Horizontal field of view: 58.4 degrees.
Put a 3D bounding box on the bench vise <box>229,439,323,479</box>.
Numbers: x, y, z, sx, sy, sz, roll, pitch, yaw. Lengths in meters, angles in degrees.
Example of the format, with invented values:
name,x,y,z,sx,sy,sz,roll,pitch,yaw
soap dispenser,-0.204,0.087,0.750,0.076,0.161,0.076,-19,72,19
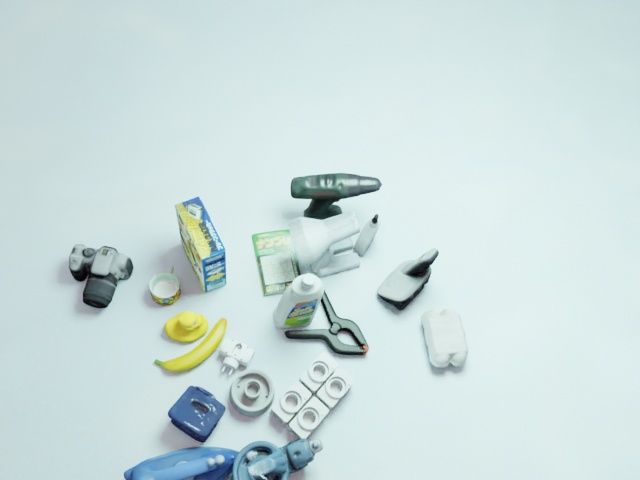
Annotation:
name,x,y,z,sx,sy,sz,roll,pitch,yaw
bench vise,-0.097,0.463,1.213,0.208,0.219,0.121,-37,75,-23

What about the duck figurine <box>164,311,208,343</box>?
name,x,y,z,sx,sy,sz,roll,pitch,yaw
duck figurine,-0.322,0.201,1.378,0.105,0.086,0.077,-6,65,-12

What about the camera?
name,x,y,z,sx,sy,sz,roll,pitch,yaw
camera,-0.542,0.087,1.387,0.143,0.101,0.137,11,63,-4

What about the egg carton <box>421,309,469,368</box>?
name,x,y,z,sx,sy,sz,roll,pitch,yaw
egg carton,0.319,0.252,1.469,0.107,0.069,0.150,-4,65,-11

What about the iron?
name,x,y,z,sx,sy,sz,roll,pitch,yaw
iron,-0.282,0.492,1.212,0.259,0.141,0.118,-15,68,-16

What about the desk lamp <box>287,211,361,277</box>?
name,x,y,z,sx,sy,sz,roll,pitch,yaw
desk lamp,0.013,0.005,1.456,0.203,0.213,0.118,-15,68,-16

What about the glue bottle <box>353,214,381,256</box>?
name,x,y,z,sx,sy,sz,roll,pitch,yaw
glue bottle,0.132,-0.025,1.513,0.037,0.173,0.078,31,64,7

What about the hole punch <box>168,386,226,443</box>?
name,x,y,z,sx,sy,sz,roll,pitch,yaw
hole punch,-0.277,0.387,1.292,0.108,0.091,0.101,30,63,6

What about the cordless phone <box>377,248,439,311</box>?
name,x,y,z,sx,sy,sz,roll,pitch,yaw
cordless phone,0.231,0.091,1.467,0.094,0.185,0.148,39,65,10

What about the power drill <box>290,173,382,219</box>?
name,x,y,z,sx,sy,sz,roll,pitch,yaw
power drill,0.032,-0.111,1.518,0.230,0.208,0.075,2,64,-8
